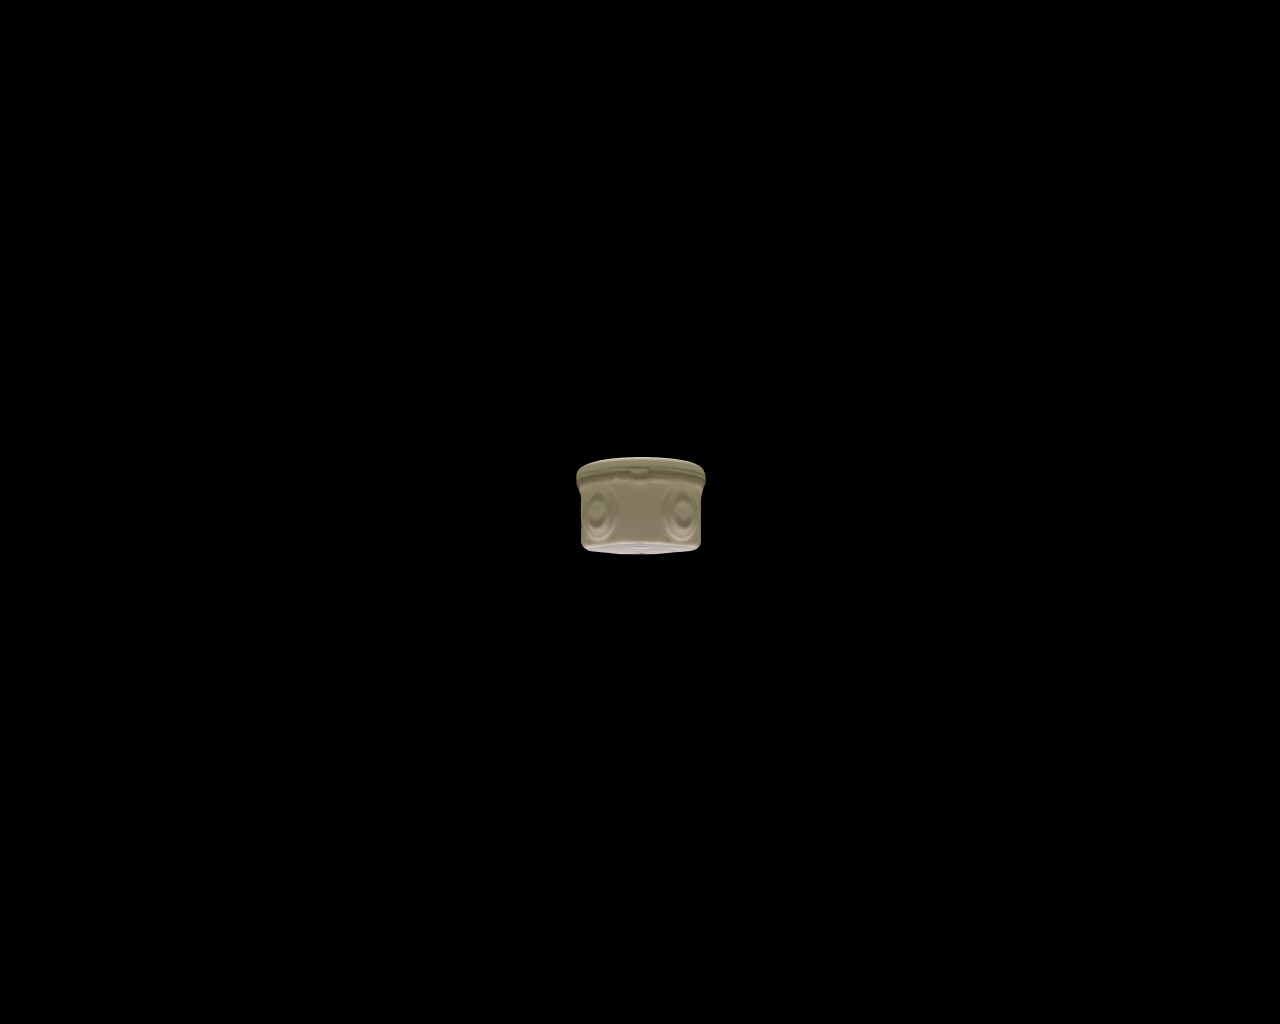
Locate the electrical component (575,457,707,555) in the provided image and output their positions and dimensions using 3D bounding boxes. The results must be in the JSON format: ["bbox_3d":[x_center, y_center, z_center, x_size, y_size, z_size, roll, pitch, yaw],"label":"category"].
[{"bbox_3d":[0.001,-0.003,0.650,0.080,0.051,0.080,0,-8,0],"label":"electrical component"}]
